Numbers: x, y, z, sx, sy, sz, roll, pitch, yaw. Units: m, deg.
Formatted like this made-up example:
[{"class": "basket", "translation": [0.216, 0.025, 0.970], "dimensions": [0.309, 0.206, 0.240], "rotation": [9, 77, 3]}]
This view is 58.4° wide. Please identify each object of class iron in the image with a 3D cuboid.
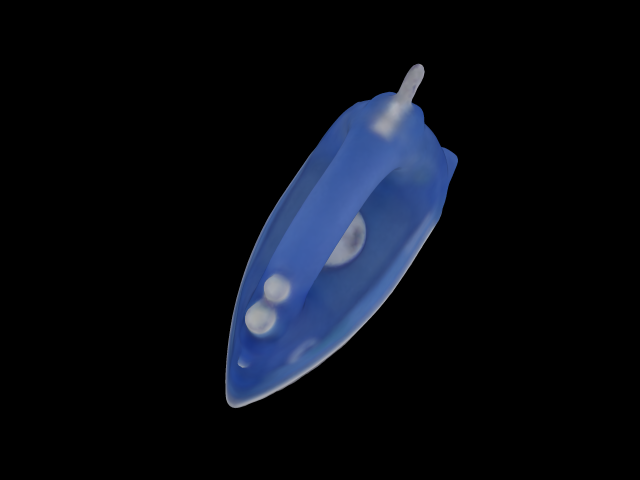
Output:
[{"class": "iron", "translation": [0.004, 0.001, 0.400], "dimensions": [0.118, 0.141, 0.258], "rotation": [30, 75, 10]}]
